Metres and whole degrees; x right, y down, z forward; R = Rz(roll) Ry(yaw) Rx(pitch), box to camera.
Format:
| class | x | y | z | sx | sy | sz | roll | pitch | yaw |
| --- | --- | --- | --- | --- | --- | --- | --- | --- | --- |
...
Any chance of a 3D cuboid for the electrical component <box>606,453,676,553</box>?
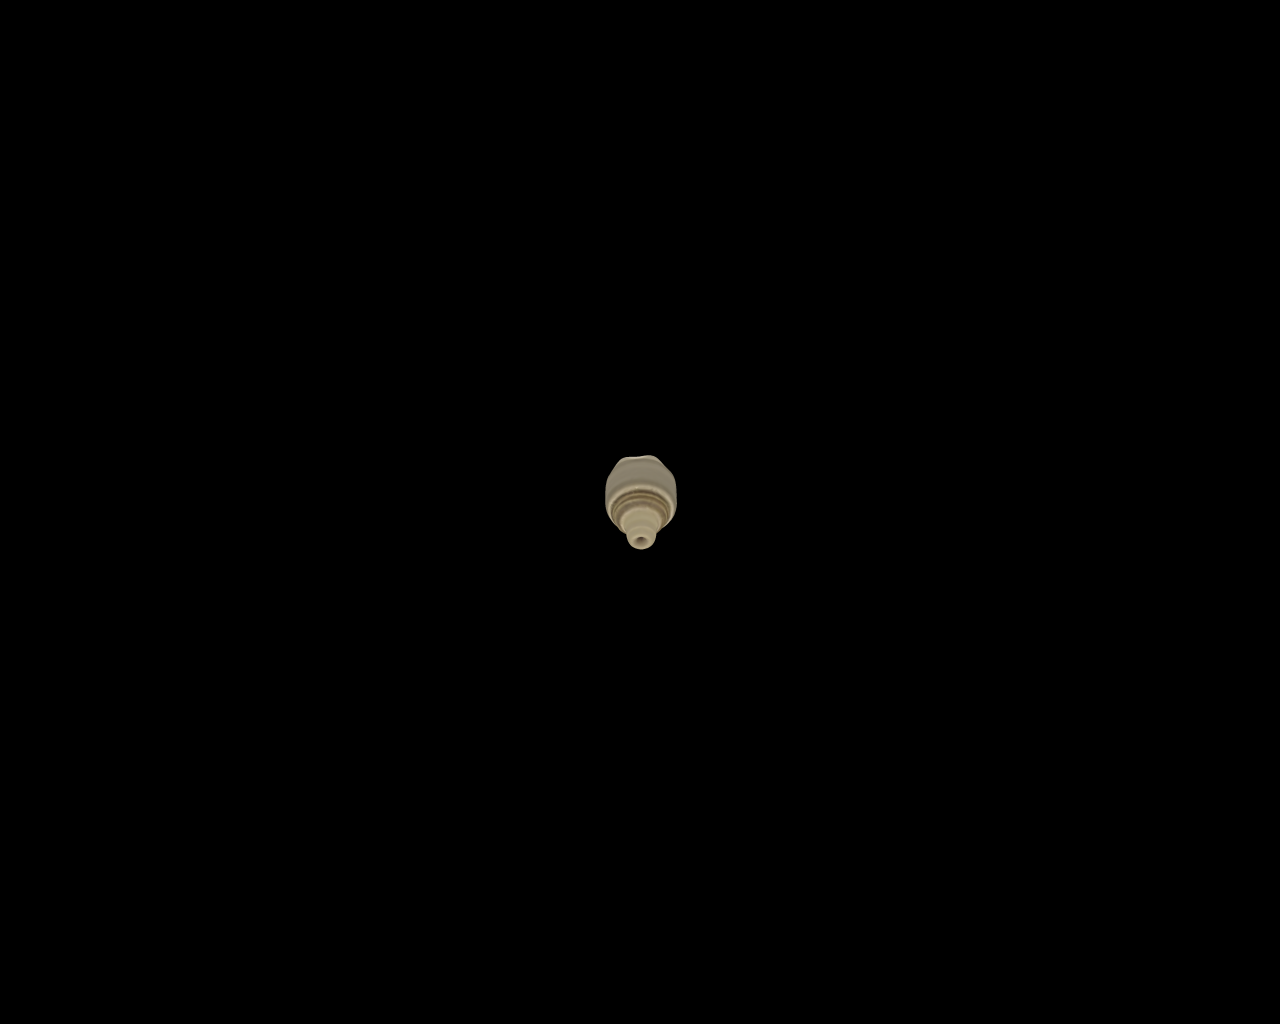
| class | x | y | z | sx | sy | sz | roll | pitch | yaw |
| --- | --- | --- | --- | --- | --- | --- | --- | --- | --- |
| electrical component | 0.001 | -0.003 | 0.650 | 0.043 | 0.043 | 0.062 | 0 | 43 | 0 |
